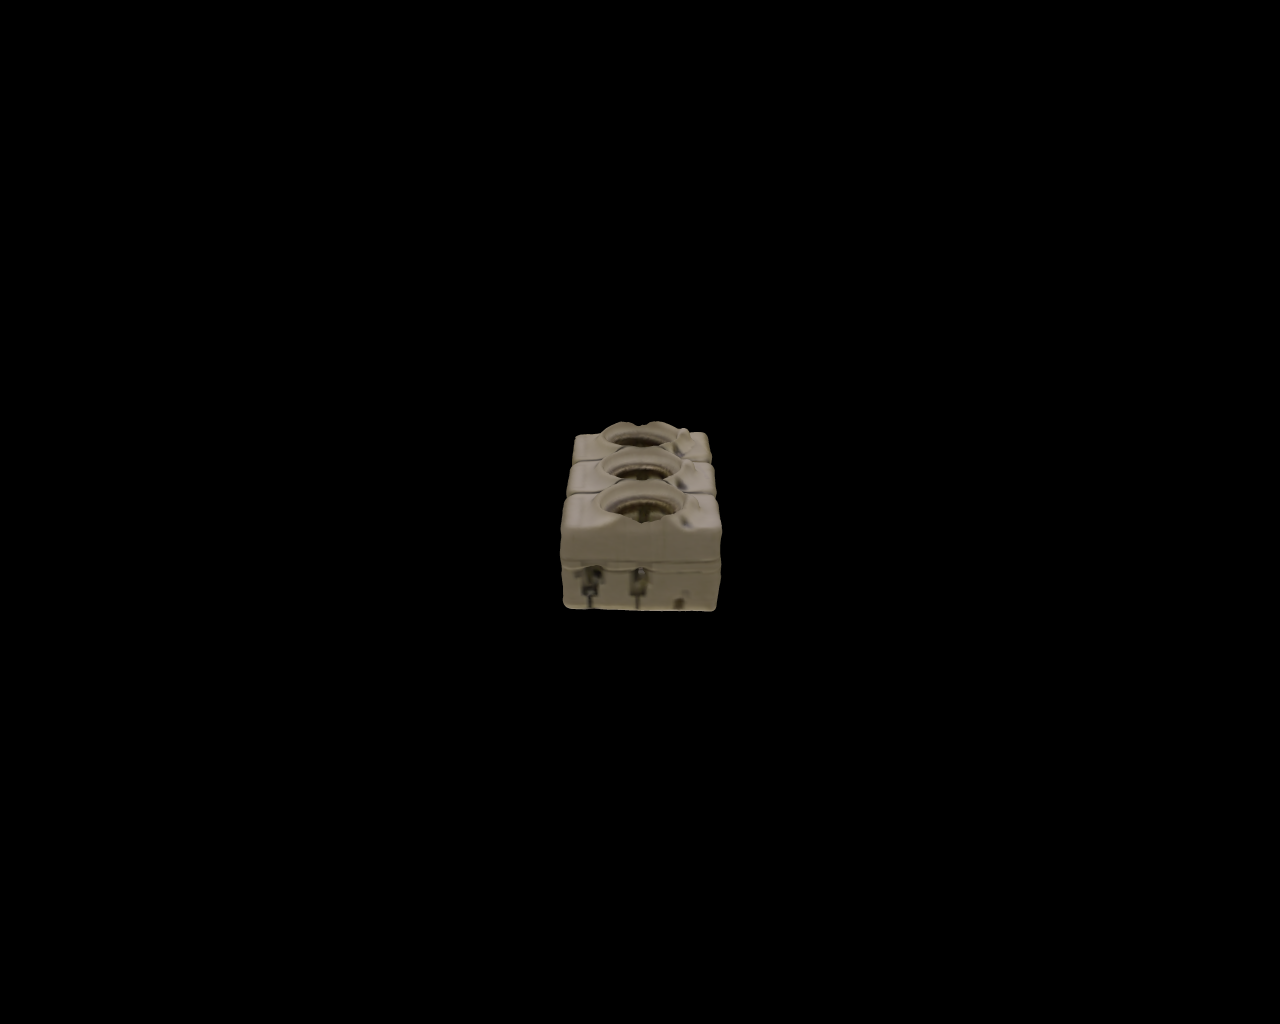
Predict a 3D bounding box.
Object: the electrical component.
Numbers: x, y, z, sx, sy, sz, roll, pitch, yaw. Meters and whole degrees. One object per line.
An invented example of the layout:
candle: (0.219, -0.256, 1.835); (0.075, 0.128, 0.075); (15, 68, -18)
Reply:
electrical component: (0.001, -0.003, 0.650); (0.089, 0.061, 0.150); (0, 25, 0)
